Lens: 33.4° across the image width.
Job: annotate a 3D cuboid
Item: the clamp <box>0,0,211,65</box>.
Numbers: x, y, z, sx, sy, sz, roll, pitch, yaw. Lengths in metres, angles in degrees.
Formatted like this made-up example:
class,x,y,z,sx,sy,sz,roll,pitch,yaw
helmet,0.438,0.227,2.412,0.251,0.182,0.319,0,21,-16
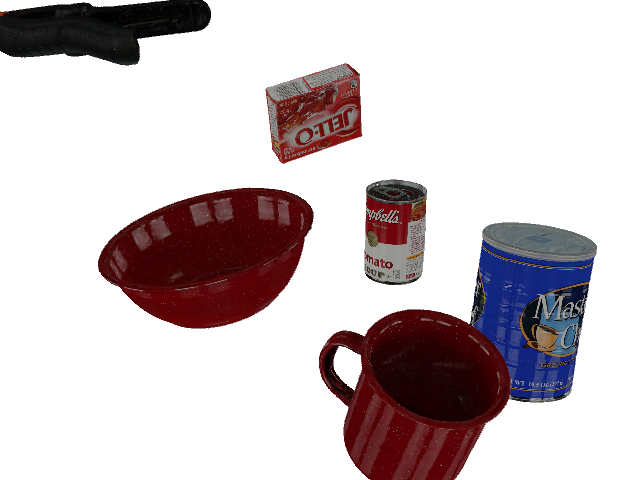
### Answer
class,x,y,z,sx,sy,sz,roll,pitch,yaw
clamp,-0.170,-0.160,0.798,0.172,0.039,0.120,11,23,29

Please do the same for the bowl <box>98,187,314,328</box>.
class,x,y,z,sx,sy,sz,roll,pitch,yaw
bowl,-0.079,0.019,0.792,0.162,0.055,0.162,-11,25,5

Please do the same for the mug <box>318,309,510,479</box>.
class,x,y,z,sx,sy,sz,roll,pitch,yaw
mug,0.050,0.098,0.667,0.117,0.082,0.093,26,43,12

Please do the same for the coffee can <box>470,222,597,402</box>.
class,x,y,z,sx,sy,sz,roll,pitch,yaw
coffee can,0.191,0.064,0.983,0.103,0.140,0.103,6,16,-2

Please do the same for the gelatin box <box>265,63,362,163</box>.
class,x,y,z,sx,sy,sz,roll,pitch,yaw
gelatin box,-0.005,-0.121,1.017,0.089,0.073,0.030,-20,45,-16

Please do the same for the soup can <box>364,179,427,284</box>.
class,x,y,z,sx,sy,sz,roll,pitch,yaw
soup can,0.083,-0.010,1.200,0.068,0.102,0.068,1,24,0
